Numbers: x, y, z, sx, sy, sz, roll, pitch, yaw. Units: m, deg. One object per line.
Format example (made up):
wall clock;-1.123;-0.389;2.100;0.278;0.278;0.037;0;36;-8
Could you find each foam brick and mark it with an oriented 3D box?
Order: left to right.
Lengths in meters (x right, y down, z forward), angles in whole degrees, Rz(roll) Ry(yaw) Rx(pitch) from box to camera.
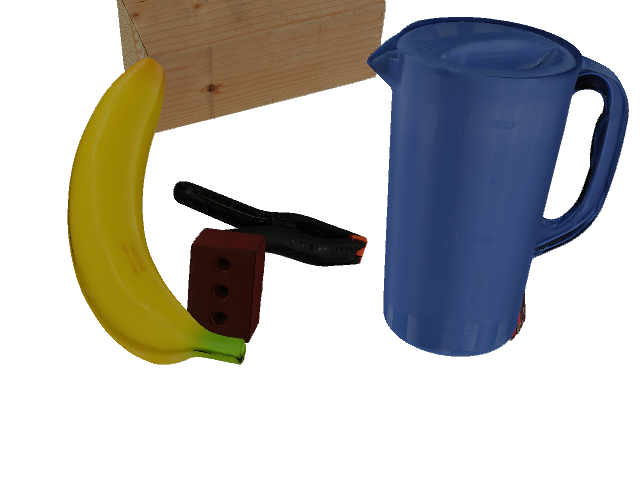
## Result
foam brick;-0.075;0.035;0.853;0.053;0.078;0.051;6;14;6

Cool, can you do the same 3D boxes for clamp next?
clamp;-0.047;-0.004;1.110;0.209;0.036;0.164;14;19;-15

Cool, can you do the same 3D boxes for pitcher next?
pitcher;0.121;-0.037;0.805;0.144;0.243;0.149;-20;36;-36

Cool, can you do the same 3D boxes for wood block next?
wood block;-0.059;-0.175;0.910;0.205;0.090;0.091;-16;-35;-17

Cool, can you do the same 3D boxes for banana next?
banana;-0.094;-0.012;0.541;0.069;0.198;0.037;-11;-32;-14

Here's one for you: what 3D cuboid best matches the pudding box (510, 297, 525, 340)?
pudding box;0.151;0.046;1.085;0.114;0.039;0.090;20;-32;26
